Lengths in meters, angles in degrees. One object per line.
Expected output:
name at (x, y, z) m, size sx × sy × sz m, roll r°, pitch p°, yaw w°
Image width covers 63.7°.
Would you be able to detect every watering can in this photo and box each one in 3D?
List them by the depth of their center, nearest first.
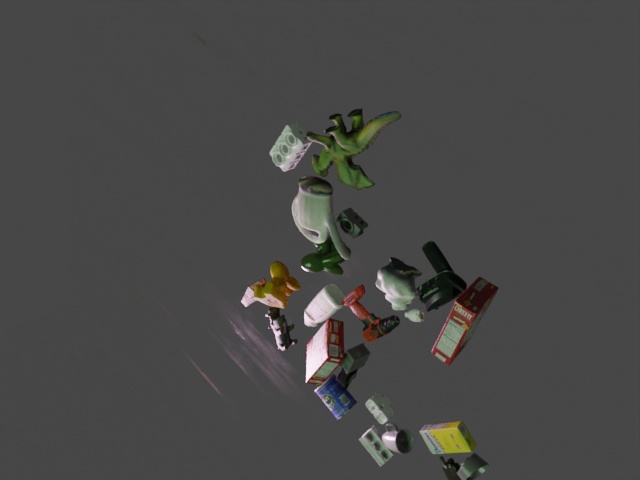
watering can at (0.005, -0.086, 1.714) m, size 0.352 × 0.104 × 0.220 m, roll 33°, pitch 126°, yaw 49°

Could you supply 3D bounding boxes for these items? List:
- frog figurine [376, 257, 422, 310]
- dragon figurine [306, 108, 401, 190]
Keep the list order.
frog figurine at (0.241, 0.154, 1.629) m, size 0.138 × 0.124 × 0.157 m, roll 18°, pitch 110°, yaw 14°
dragon figurine at (0.107, -0.268, 1.598) m, size 0.410 × 0.124 × 0.238 m, roll 5°, pitch 130°, yaw 44°
